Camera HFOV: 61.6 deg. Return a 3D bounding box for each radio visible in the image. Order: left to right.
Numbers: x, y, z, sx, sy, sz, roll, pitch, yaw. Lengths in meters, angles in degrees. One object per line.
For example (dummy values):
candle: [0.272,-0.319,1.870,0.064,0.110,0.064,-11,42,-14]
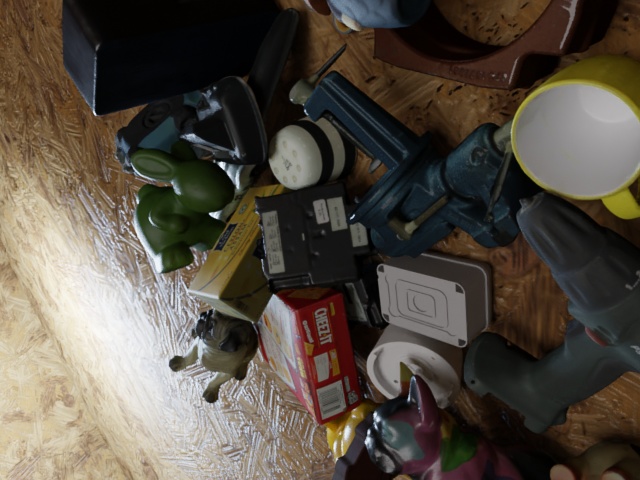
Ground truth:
radio: [-0.168,-0.228,0.616,0.073,0.229,0.131,58,145,7]

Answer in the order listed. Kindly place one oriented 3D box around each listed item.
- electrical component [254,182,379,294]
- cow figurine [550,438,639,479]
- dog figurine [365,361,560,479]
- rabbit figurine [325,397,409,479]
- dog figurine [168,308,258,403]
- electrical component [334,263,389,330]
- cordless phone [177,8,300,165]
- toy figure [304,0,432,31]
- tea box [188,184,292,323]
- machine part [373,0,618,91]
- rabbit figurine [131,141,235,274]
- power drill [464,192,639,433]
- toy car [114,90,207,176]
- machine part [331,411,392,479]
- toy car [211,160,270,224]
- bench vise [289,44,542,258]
electrical component: [-0.001,-0.002,0.618,0.058,0.134,0.115,55,-152,-83]
cow figurine: [0.298,0.283,0.493,0.085,0.127,0.195,-27,76,51]
dog figurine: [0.157,0.223,0.560,0.108,0.192,0.219,163,82,-88]
rabbit figurine: [0.049,0.279,0.757,0.162,0.122,0.173,52,160,4]
dog figurine: [-0.133,0.142,0.846,0.121,0.172,0.190,34,128,-4]
electrical component: [0.046,0.054,0.680,0.075,0.048,0.119,-15,99,50]
cordless phone: [-0.089,-0.184,0.643,0.147,0.088,0.184,19,86,64]
toy figure: [0.016,-0.205,0.424,0.155,0.064,0.057,34,171,37]
tea box: [-0.087,0.014,0.698,0.068,0.169,0.098,39,157,-31]
machine part: [0.124,-0.229,0.405,0.202,0.087,0.200,26,129,34]
rabbit figurine: [-0.176,-0.061,0.731,0.170,0.121,0.159,-34,85,44]
power drill: [0.213,0.079,0.457,0.232,0.086,0.207,35,137,1]
toy car: [-0.221,-0.151,0.804,0.109,0.161,0.102,44,179,41]
machine part: [0.104,0.292,0.644,0.179,0.179,0.056,59,167,4]
toy car: [-0.131,-0.093,0.784,0.073,0.056,0.201,53,140,12]
bench vise: [0.074,-0.078,0.503,0.240,0.129,0.223,42,158,-1]
